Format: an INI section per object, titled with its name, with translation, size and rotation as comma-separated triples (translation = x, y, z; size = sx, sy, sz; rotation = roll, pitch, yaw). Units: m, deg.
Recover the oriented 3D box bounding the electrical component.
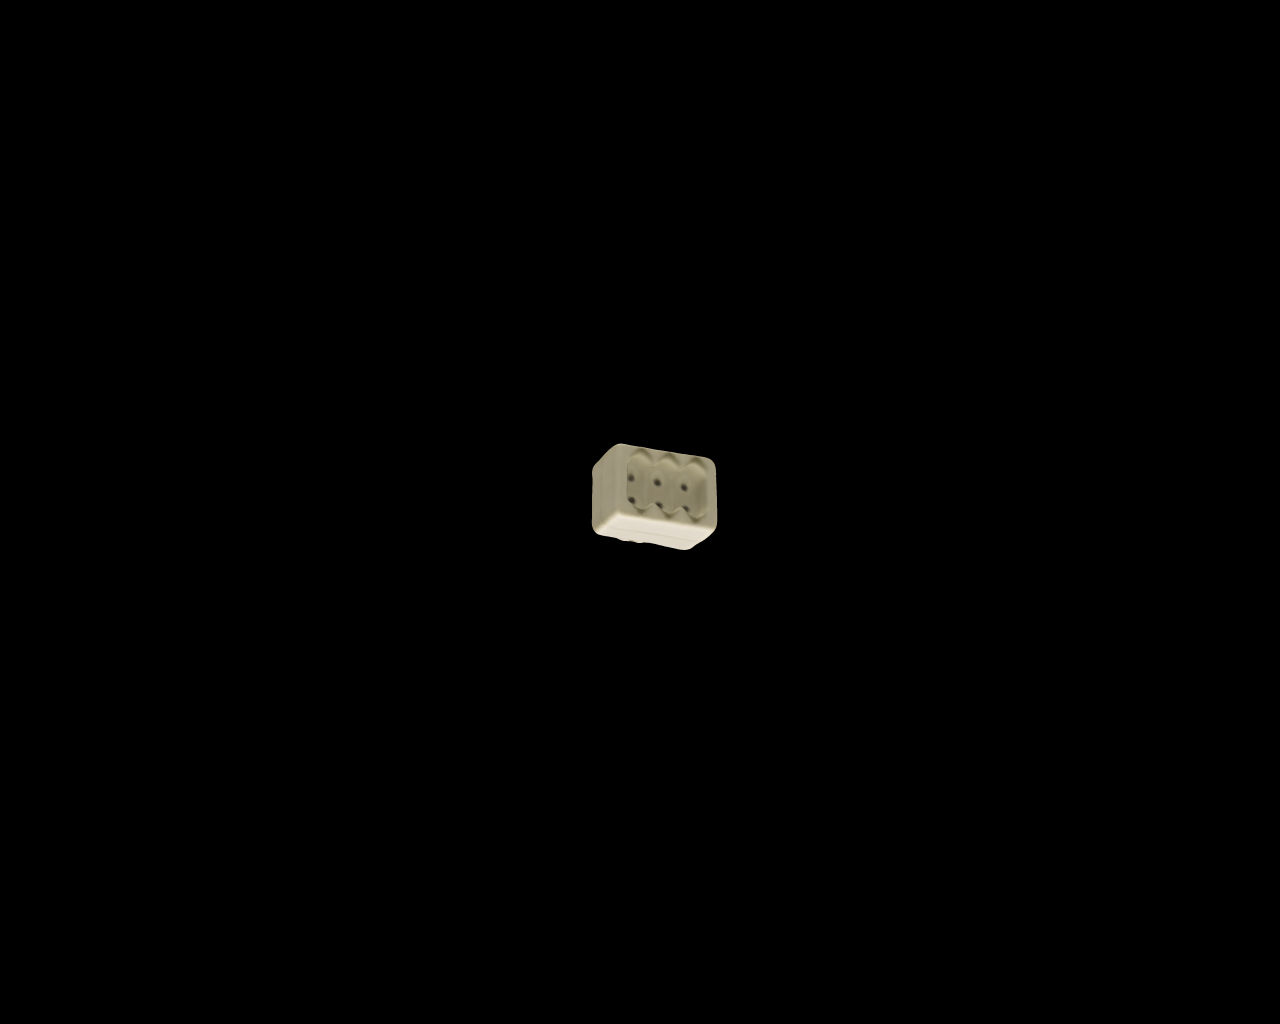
[electrical component]
translation = 0.001, -0.003, 0.650
size = 0.066, 0.047, 0.076
rotation = 9, -23, -22
